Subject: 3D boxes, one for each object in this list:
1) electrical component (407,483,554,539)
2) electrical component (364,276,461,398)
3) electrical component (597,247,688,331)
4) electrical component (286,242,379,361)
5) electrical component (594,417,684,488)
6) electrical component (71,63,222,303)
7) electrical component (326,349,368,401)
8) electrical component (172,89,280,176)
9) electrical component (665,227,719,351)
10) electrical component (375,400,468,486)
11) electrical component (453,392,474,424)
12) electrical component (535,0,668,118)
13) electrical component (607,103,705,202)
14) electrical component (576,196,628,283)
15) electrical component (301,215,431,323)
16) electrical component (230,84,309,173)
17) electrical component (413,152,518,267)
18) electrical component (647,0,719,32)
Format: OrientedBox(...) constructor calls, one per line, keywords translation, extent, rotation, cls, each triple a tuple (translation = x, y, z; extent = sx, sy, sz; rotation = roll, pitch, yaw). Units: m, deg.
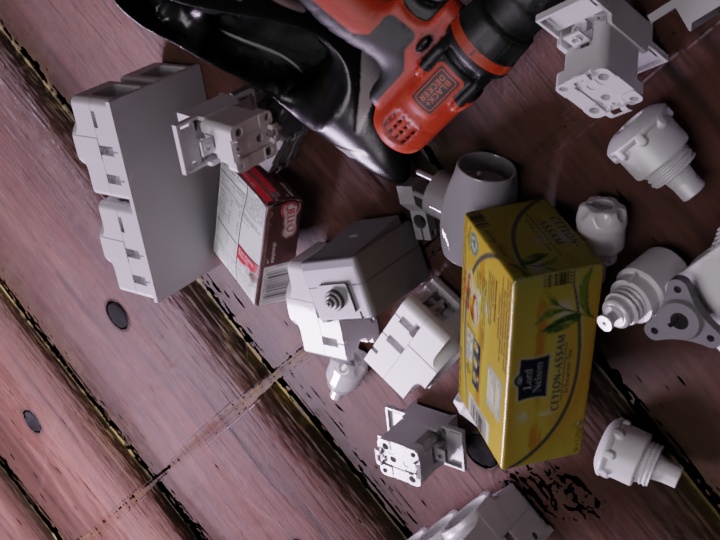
OrientedBox(translation=(0.085, 0.254, 0.950), extent=(0.061, 0.089, 0.150), rotation=(50, 137, 5), cls="electrical component")
OrientedBox(translation=(0.053, 0.059, 0.885), extent=(0.056, 0.050, 0.089), rotation=(44, 136, 12), cls="electrical component")
OrientedBox(translation=(0.189, 0.016, 0.725), extent=(0.040, 0.078, 0.040), rotation=(37, 146, 31), cls="electrical component")
OrientedBox(translation=(-0.026, 0.026, 0.934), extent=(0.056, 0.050, 0.089), rotation=(9, 121, 36), cls="electrical component")
OrientedBox(translation=(0.210, 0.142, 0.806), extent=(0.062, 0.048, 0.048), rotation=(23, 129, 20), cls="electrical component")
OrientedBox(translation=(-0.183, -0.081, 0.964), extent=(0.060, 0.105, 0.186), rotation=(12, 123, 36), cls="electrical component")
OrientedBox(translation=(-0.015, 0.097, 0.980), extent=(0.035, 0.035, 0.061), rotation=(38, 137, 16), cls="electrical component")
OrientedBox(translation=(-0.101, -0.105, 0.830), extent=(0.064, 0.081, 0.042), rotation=(20, 131, 39), cls="electrical component")
OrientedBox(translation=(0.259, 0.012, 0.677), extent=(0.099, 0.048, 0.099), rotation=(49, 137, 6), cls="electrical component")
OrientedBox(translation=(0.050, 0.153, 0.937), extent=(0.081, 0.064, 0.042), rotation=(13, 124, 35), cls="electrical component")
OrientedBox(translation=(0.111, 0.112, 0.874), extent=(0.062, 0.043, 0.043), rotation=(38, 135, 16), cls="electrical component")
OrientedBox(translation=(0.149, -0.132, 0.663), extent=(0.081, 0.063, 0.042), rotation=(27, 150, -34), cls="electrical component")
OrientedBox(translation=(0.193, -0.072, 0.687), extent=(0.062, 0.048, 0.048), rotation=(46, 137, -2), cls="electrical component")
OrientedBox(translation=(0.167, -0.019, 0.749), extent=(0.035, 0.035, 0.061), rotation=(20, 129, 31), cls="electrical component")
OrientedBox(translation=(0.000, 0.000, 0.861), extent=(0.062, 0.096, 0.061), rotation=(-6, 110, 43), cls="electrical component")
OrientedBox(translation=(-0.080, -0.119, 0.896), extent=(0.064, 0.042, 0.081), rotation=(43, 136, 10), cls="electrical component")
OrientedBox(translation=(0.073, -0.051, 0.804), extent=(0.079, 0.043, 0.077), rotation=(27, 131, 26), cls="electrical component")
OrientedBox(translation=(0.200, -0.179, 0.615), extent=(0.081, 0.042, 0.063), rotation=(-29, 94, 47), cls="electrical component")
